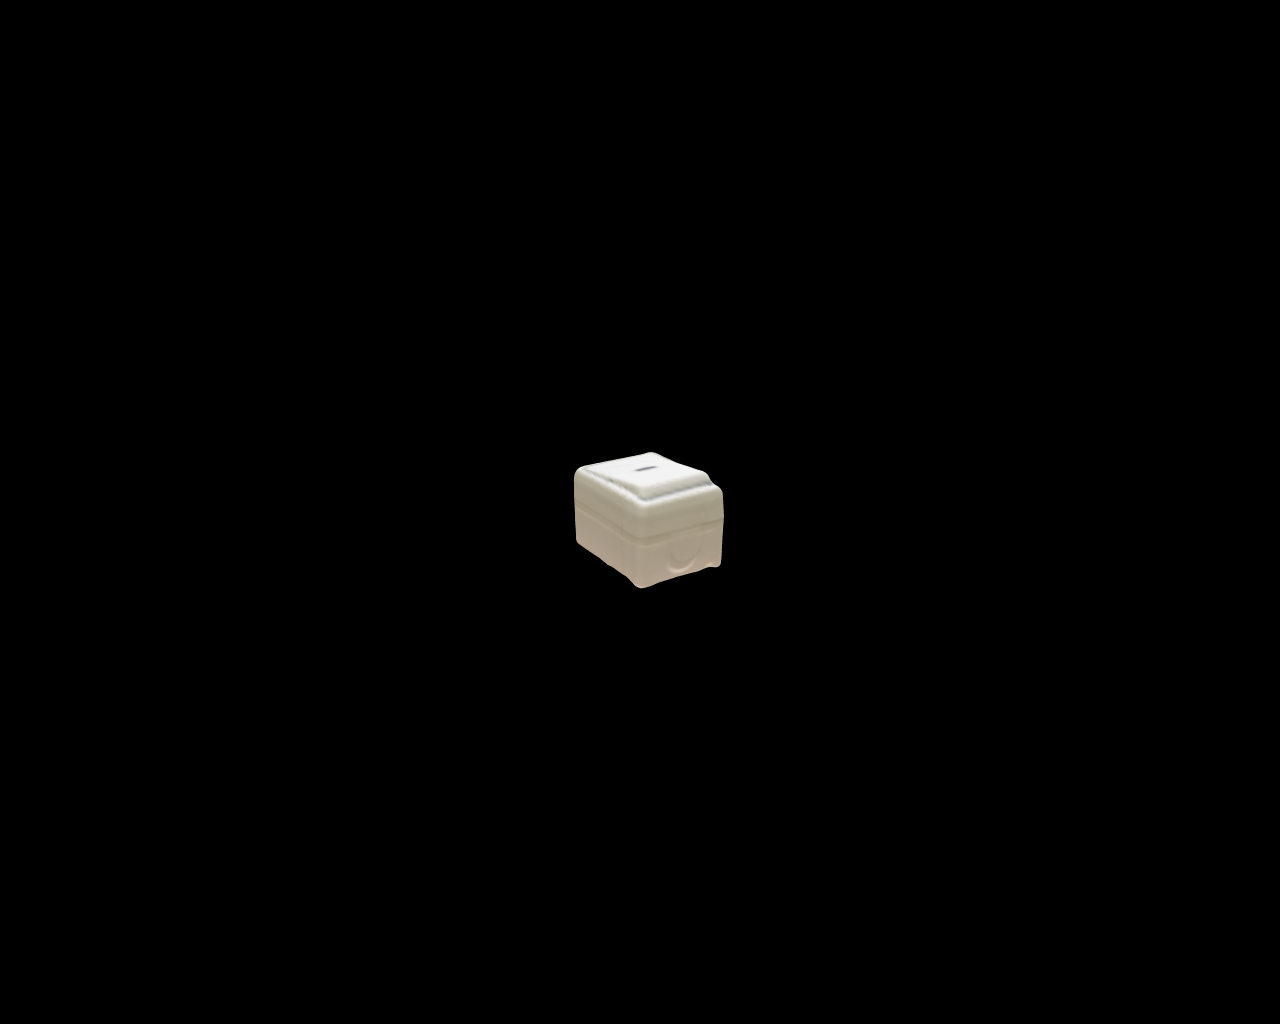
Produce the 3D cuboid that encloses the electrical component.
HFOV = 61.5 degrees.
[{"bbox_3d":[0.001,-0.003,0.650,0.062,0.061,0.096,-13,26,-29],"label":"electrical component"}]
